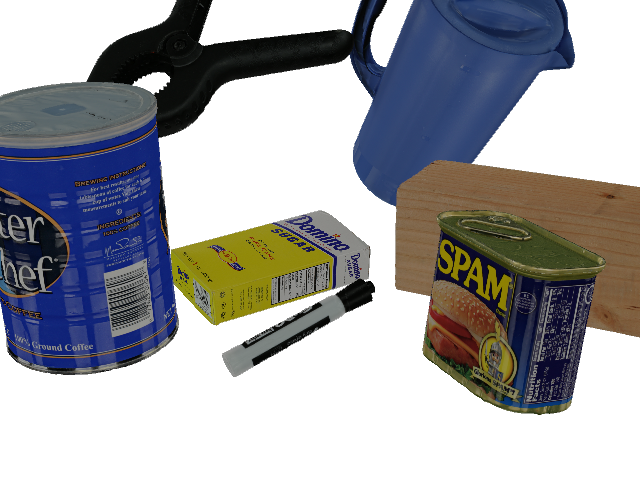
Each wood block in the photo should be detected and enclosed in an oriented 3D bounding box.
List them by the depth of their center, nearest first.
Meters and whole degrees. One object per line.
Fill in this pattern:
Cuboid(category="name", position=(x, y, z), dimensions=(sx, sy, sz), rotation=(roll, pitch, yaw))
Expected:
Cuboid(category="wood block", position=(0.170, 0.001, 0.837), dimensions=(0.206, 0.090, 0.090), rotation=(10, 24, 27))

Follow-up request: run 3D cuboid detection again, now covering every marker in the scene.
Cuboid(category="marker", position=(-0.013, 0.060, 0.760), dimensions=(0.121, 0.020, 0.020), rotation=(-28, 8, -16))

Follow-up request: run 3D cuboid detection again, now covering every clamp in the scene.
Cuboid(category="clamp", position=(-0.090, -0.132, 0.788), dimensions=(0.165, 0.209, 0.036), rotation=(36, -20, 25))

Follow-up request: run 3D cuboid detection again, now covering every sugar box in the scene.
Cuboid(category="sugar box", position=(-0.048, 0.023, 1.051), dimensions=(0.176, 0.048, 0.093), rotation=(-18, 36, -27))

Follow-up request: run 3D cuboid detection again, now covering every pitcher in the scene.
Cuboid(category="pitcher", position=(0.106, -0.144, 0.984), dimensions=(0.144, 0.149, 0.243), rotation=(-7, -32, -26))

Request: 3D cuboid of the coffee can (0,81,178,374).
Cuboid(category="coffee can", position=(-0.138, -0.009, 0.610), dimensions=(0.103, 0.140, 0.103), rotation=(-2, 24, 1))

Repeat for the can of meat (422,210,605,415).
Cuboid(category="can of meat", position=(0.101, 0.037, 0.587), dimensions=(0.057, 0.084, 0.102), rotation=(-2, 19, -26))
